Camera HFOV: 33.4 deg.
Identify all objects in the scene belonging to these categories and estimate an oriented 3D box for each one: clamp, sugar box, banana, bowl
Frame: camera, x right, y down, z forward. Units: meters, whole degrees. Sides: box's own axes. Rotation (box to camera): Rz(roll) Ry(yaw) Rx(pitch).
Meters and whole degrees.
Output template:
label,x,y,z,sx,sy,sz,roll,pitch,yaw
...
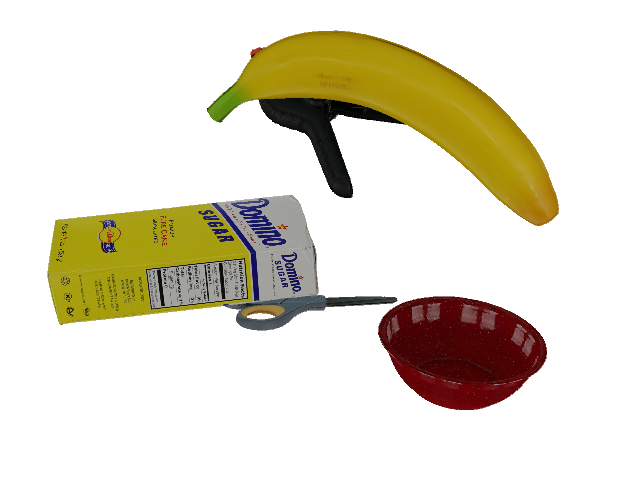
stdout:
label,x,y,z,sx,sy,sz,roll,pitch,yaw
clamp,0.012,-0.121,0.939,0.120,0.171,0.039,-32,-25,-25
sugar box,-0.095,0.010,0.740,0.176,0.048,0.093,-9,27,-6
banana,0.041,-0.070,0.577,0.198,0.070,0.037,19,13,8
bowl,0.134,0.116,1.033,0.162,0.055,0.162,3,26,-2

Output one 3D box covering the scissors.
label,x,y,z,sx,sy,sz,roll,pitch,yaw
scissors,-0.011,0.077,1.189,0.201,0.016,0.096,5,23,-2
